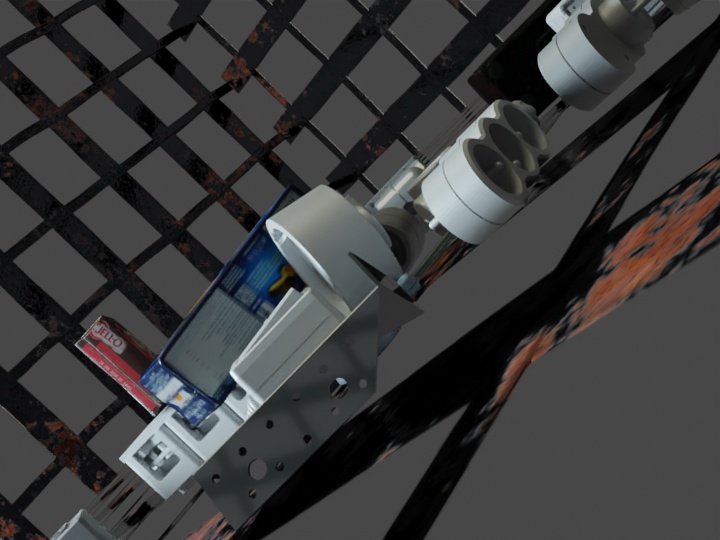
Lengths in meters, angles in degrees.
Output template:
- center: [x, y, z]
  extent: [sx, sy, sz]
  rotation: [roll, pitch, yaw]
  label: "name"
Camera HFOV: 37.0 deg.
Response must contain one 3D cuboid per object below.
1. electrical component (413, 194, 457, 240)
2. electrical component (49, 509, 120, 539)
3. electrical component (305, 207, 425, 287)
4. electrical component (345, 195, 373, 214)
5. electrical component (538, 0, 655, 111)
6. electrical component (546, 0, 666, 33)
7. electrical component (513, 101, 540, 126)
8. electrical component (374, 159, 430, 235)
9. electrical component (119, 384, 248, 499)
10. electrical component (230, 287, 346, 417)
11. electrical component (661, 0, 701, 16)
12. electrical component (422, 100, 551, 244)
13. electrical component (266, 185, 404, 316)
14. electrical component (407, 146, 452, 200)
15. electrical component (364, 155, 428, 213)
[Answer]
- center: [0.074, -0.057, 0.783]
  extent: [0.078, 0.040, 0.040]
  rotation: [-46, 3, -7]
  label: "electrical component"
- center: [-0.242, 0.251, 0.863]
  extent: [0.108, 0.056, 0.109]
  rotation: [-47, 4, -16]
  label: "electrical component"
- center: [0.000, 0.000, 0.905]
  extent: [0.138, 0.052, 0.073]
  rotation: [-44, 4, 26]
  label: "electrical component"
- center: [0.004, -0.032, 1.025]
  extent: [0.044, 0.077, 0.079]
  rotation: [-45, 3, 14]
  label: "electrical component"
- center: [0.173, -0.163, 0.724]
  extent: [0.074, 0.052, 0.138]
  rotation: [-43, 4, 34]
  label: "electrical component"
- center: [0.211, -0.224, 0.896]
  extent: [0.096, 0.062, 0.061]
  rotation: [-46, 3, 0]
  label: "electrical component"
- center: [0.121, -0.110, 0.884]
  extent: [0.061, 0.035, 0.035]
  rotation: [-51, 5, -30]
  label: "electrical component"
- center: [0.053, -0.066, 1.028]
  extent: [0.059, 0.054, 0.095]
  rotation: [-46, 3, 5]
  label: "electrical component"
- center: [-0.124, 0.119, 0.930]
  extent: [0.150, 0.062, 0.089]
  rotation: [-45, 4, 12]
  label: "electrical component"
- center: [-0.050, 0.060, 0.740]
  extent: [0.096, 0.061, 0.062]
  rotation: [-46, 4, -4]
  label: "electrical component"
- center: [0.230, -0.220, 0.743]
  extent: [0.083, 0.047, 0.076]
  rotation: [-46, 3, -5]
  label: "electrical component"
- center: [0.071, -0.054, 0.681]
  extent: [0.074, 0.052, 0.138]
  rotation: [-44, 4, 30]
  label: "electrical component"
- center: [-0.012, -0.014, 0.793]
  extent: [0.060, 0.108, 0.108]
  rotation: [-40, 2, -11]
  label: "electrical component"
- center: [0.070, -0.063, 0.839]
  extent: [0.055, 0.047, 0.055]
  rotation: [-46, 3, 4]
  label: "electrical component"
- center: [0.045, -0.068, 1.127]
  extent: [0.089, 0.056, 0.050]
  rotation: [-46, 3, 1]
  label: "electrical component"
